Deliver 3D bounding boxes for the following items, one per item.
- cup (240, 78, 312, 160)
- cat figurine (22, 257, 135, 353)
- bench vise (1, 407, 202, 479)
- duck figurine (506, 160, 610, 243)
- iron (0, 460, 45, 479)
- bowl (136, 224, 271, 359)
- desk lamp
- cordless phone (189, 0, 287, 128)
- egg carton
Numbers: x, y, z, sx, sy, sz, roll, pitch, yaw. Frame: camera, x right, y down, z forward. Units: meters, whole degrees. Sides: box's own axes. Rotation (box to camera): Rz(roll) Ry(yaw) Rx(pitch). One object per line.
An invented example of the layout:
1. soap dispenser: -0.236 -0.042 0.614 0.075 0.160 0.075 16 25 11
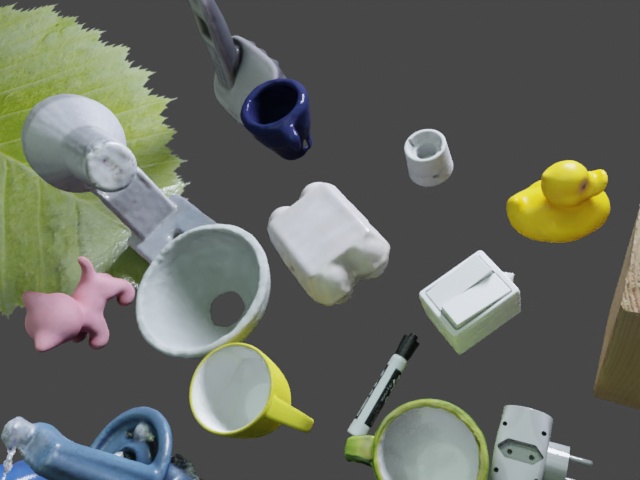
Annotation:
1. cup: -0.041 -0.142 0.756 0.091 0.095 0.117 -30 55 1
2. cat figurine: -0.307 0.082 0.706 0.067 0.118 0.128 11 65 26
3. bench vise: -0.158 0.210 0.511 0.206 0.220 0.121 3 62 22
4. duck figurine: 0.248 -0.047 0.596 0.104 0.086 0.077 -8 58 16
5. iron: -0.295 0.329 0.539 0.118 0.142 0.258 -15 57 12
6. bowl: -0.125 0.069 0.673 0.167 0.075 0.167 -9 58 15
7. desk lamp: -0.246 -0.070 0.716 0.202 0.214 0.118 32 76 33
8. cordless phone: -0.118 -0.252 0.794 0.094 0.185 0.147 -43 55 -8
9. egg carton: 0.006 0.002 0.667 0.107 0.070 0.150 -38 55 -4
